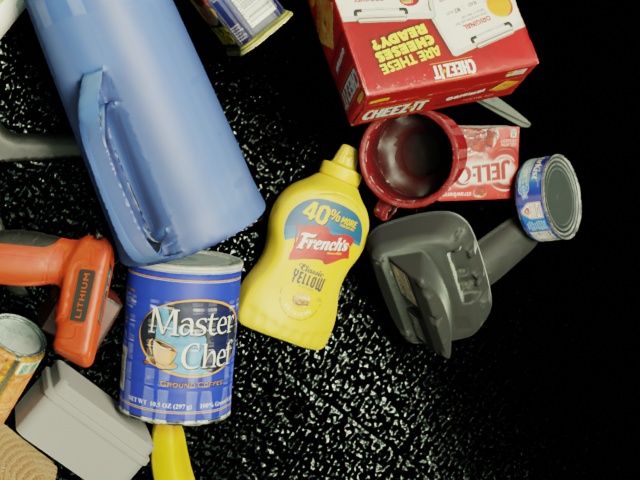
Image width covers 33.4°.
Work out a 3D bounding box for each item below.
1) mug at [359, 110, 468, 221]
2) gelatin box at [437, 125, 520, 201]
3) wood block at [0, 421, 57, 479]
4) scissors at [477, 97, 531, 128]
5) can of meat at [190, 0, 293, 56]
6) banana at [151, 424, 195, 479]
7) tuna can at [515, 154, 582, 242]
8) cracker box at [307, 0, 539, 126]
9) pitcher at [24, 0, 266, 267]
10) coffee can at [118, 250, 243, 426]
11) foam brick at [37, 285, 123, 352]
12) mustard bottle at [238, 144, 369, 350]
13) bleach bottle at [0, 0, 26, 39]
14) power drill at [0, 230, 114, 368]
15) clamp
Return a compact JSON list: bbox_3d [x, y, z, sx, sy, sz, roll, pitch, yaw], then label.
[{"bbox_3d":[0.086,-0.069,1.000,0.093,0.081,0.117,30,106,12],"label":"mug"},{"bbox_3d":[0.153,-0.077,1.060,0.089,0.030,0.073,-2,99,-18],"label":"gelatin box"},{"bbox_3d":[-0.327,0.250,0.888,0.206,0.090,0.090,-41,111,12],"label":"wood block"},{"bbox_3d":[0.114,-0.148,1.043,0.201,0.016,0.096,44,85,-19],"label":"scissors"},{"bbox_3d":[-0.078,-0.210,0.924,0.057,0.102,0.084,-40,107,-5],"label":"can of meat"},{"bbox_3d":[-0.120,0.246,1.003,0.037,0.070,0.198,-35,105,-49],"label":"banana"},{"bbox_3d":[0.228,-0.041,1.067,0.086,0.034,0.086,11,76,-51],"label":"tuna can"},{"bbox_3d":[0.075,-0.221,0.946,0.164,0.072,0.214,-13,74,-16],"label":"cracker box"},{"bbox_3d":[-0.148,-0.105,0.867,0.144,0.149,0.243,-29,110,-23],"label":"pitcher"},{"bbox_3d":[-0.125,0.083,0.954,0.102,0.103,0.140,3,98,-19],"label":"coffee can"},{"bbox_3d":[-0.211,0.060,0.935,0.051,0.078,0.053,31,87,-18],"label":"foam brick"},{"bbox_3d":[-0.006,0.001,1.004,0.096,0.058,0.191,22,91,-22],"label":"mustard bottle"},{"bbox_3d":[-0.259,-0.252,0.867,0.102,0.068,0.251,37,89,-17],"label":"bleach bottle"},{"bbox_3d":[-0.267,0.048,0.849,0.187,0.057,0.184,12,78,-6],"label":"power drill"},{"bbox_3d":[-0.294,-0.056,0.911,0.209,0.036,0.164,27,90,-22],"label":"clamp"}]
